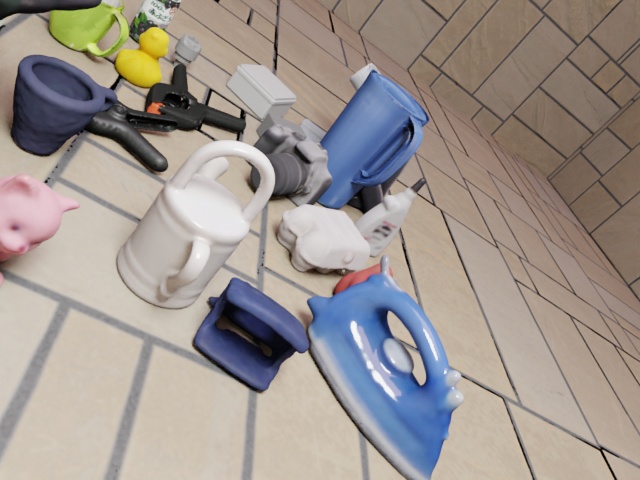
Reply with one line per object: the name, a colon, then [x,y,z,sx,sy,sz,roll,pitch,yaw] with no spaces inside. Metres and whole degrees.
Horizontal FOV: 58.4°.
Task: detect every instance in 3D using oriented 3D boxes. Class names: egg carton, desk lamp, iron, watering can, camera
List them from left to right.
watering can: [-0.126,-0.031,0.603,0.101,0.193,0.172,13,38,-45]
camera: [-0.059,-0.129,0.950,0.143,0.100,0.137,48,27,12]
egg carton: [0.008,0.003,0.876,0.151,0.069,0.107,6,43,-50]
desk lamp: [0.088,-0.245,1.200,0.203,0.213,0.118,38,26,-8]
iron: [0.097,0.149,0.695,0.119,0.141,0.257,4,45,-52]

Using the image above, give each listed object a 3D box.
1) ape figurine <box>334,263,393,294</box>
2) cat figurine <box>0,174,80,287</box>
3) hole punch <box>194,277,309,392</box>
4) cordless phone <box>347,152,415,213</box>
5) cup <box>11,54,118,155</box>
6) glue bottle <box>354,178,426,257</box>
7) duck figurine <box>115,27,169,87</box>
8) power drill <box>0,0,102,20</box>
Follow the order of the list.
ape figurine: [0.070,0.070,0.833,0.078,0.092,0.076,5,44,-51]
cat figurine: [-0.275,-0.023,0.473,0.128,0.117,0.067,25,31,-31]
hole punch: [-0.067,0.087,0.621,0.109,0.091,0.101,37,26,-10]
cordless phone: [0.118,-0.156,1.138,0.094,0.185,0.147,20,34,-38]
cup: [-0.298,-0.146,0.655,0.091,0.095,0.118,51,27,18]
glue bottle: [0.121,-0.044,0.984,0.078,0.173,0.037,19,34,-39]
duck figurine: [-0.280,-0.304,0.930,0.078,0.086,0.104,34,27,-15]
power drill: [-0.345,-0.197,0.539,0.230,0.208,0.075,-2,49,-55]
